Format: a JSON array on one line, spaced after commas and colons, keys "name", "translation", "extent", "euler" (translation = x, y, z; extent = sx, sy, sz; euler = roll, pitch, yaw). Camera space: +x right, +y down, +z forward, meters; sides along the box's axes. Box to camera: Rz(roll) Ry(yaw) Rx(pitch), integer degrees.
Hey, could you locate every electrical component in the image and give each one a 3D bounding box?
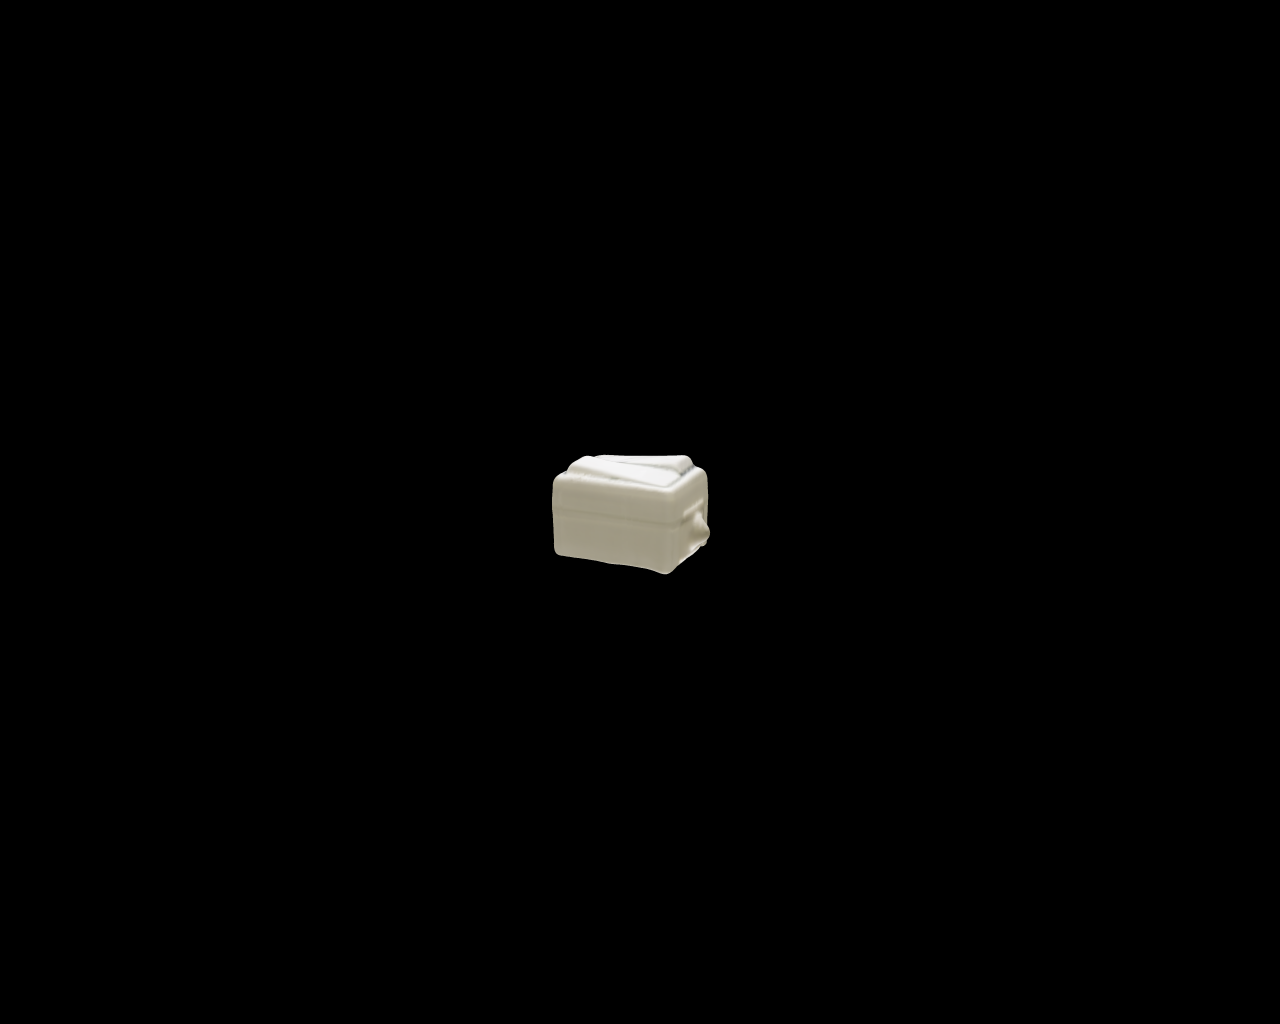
[{"name": "electrical component", "translation": [0.001, -0.003, 0.650], "extent": [0.096, 0.061, 0.062], "euler": [8, 20, 24]}]
